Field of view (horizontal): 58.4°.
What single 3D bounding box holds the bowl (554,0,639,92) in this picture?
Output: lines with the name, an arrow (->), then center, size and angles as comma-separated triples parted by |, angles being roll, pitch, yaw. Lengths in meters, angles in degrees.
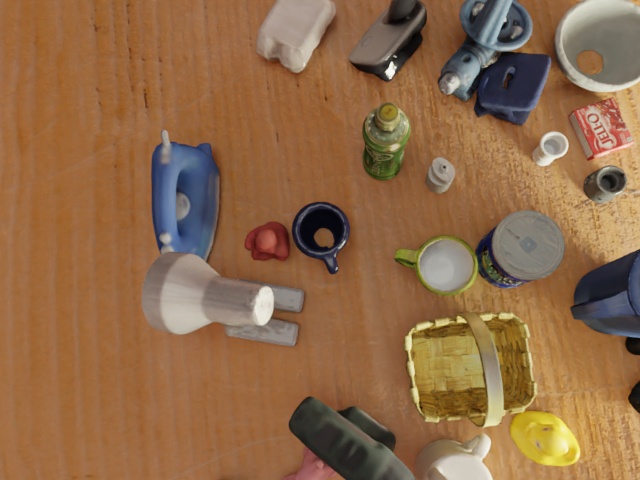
bowl -> 0.472, -0.320, 0.970 | 0.167, 0.075, 0.167 | -1, 80, 4

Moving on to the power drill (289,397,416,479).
power drill -> 0.064, 0.305, 0.819 | 0.229, 0.208, 0.076 | 32, 84, 9

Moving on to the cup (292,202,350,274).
cup -> 0.009, 0.003, 0.934 | 0.091, 0.095, 0.118 | -19, 79, 1

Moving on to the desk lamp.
desk lamp -> -0.137, 0.093, 0.867 | 0.203, 0.213, 0.118 | 8, 81, 5

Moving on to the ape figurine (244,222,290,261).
ape figurine -> -0.085, 0.003, 0.941 | 0.077, 0.092, 0.076 | 37, 84, 9

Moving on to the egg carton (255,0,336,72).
egg carton -> -0.044, -0.376, 1.017 | 0.107, 0.069, 0.150 | 27, 83, 8

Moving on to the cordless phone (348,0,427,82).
cordless phone -> 0.115, -0.361, 0.945 | 0.094, 0.185, 0.148 | 34, 84, 9

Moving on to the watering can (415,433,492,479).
watering can -> 0.191, 0.357, 0.809 | 0.101, 0.194, 0.173 | 11, 81, 6

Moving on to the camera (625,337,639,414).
camera -> 0.527, 0.202, 0.862 | 0.137, 0.101, 0.143 | -42, 80, -4

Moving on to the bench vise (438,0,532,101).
bench vise -> 0.273, -0.326, 0.911 | 0.121, 0.220, 0.207 | 18, 82, 7

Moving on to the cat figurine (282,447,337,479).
cat figurine -> -0.030, 0.379, 0.859 | 0.067, 0.118, 0.128 | 34, 84, 9

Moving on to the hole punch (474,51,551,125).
hole punch -> 0.320, -0.260, 0.961 | 0.101, 0.091, 0.109 | 20, 82, 7

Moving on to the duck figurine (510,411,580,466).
duck figurine -> 0.346, 0.304, 0.863 | 0.104, 0.086, 0.077 | 29, 83, 8

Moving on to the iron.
iron -> -0.235, -0.047, 0.935 | 0.118, 0.141, 0.258 | -3, 80, 4
